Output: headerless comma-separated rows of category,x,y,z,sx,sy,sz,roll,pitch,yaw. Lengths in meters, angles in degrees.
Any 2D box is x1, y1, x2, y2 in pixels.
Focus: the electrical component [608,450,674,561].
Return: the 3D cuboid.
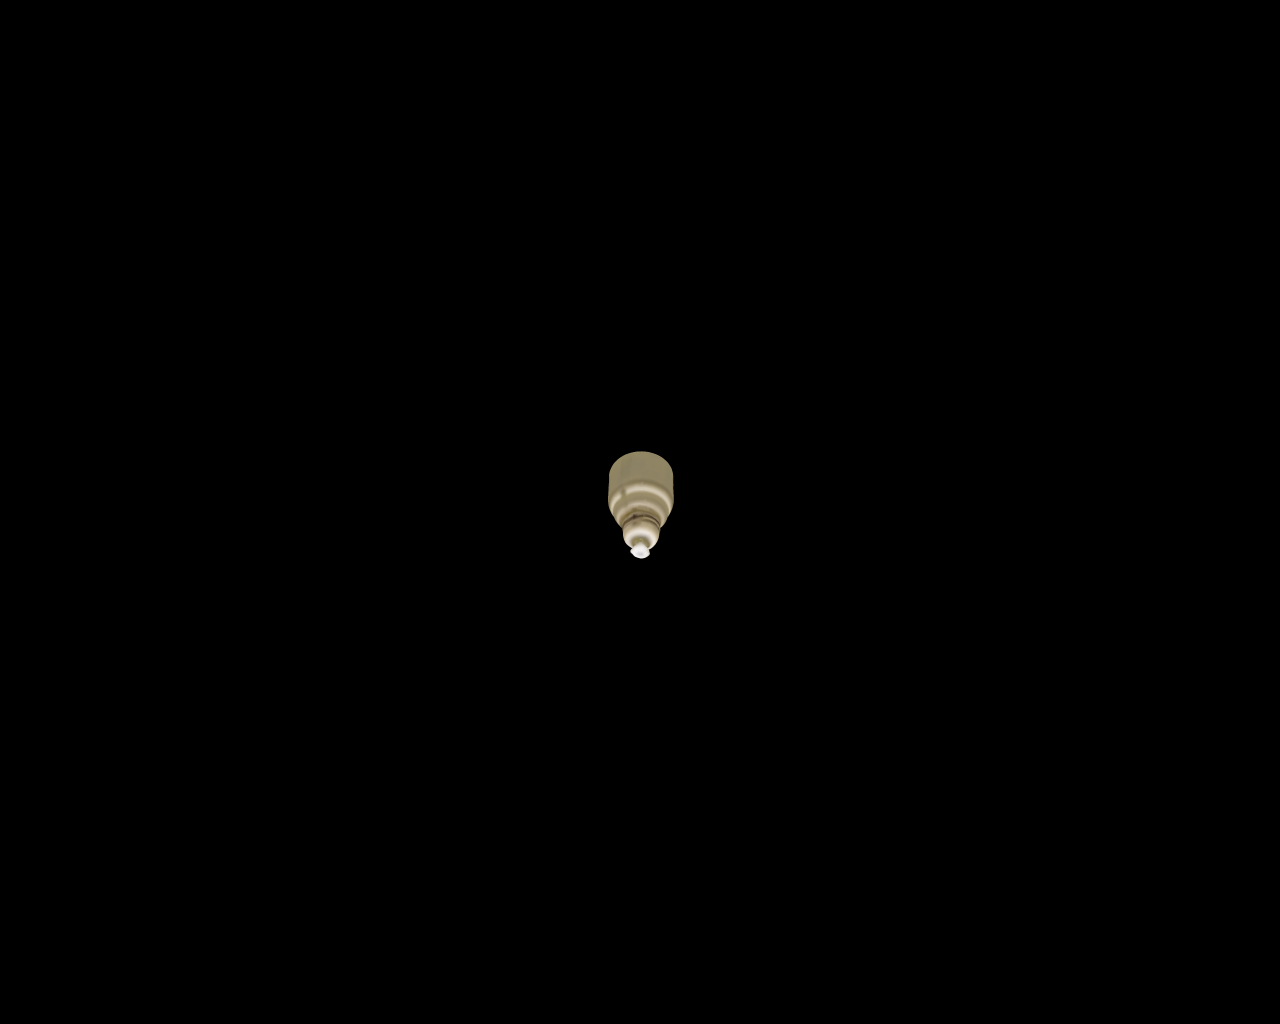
electrical component,0.001,-0.003,0.650,0.040,0.040,0.078,0,43,0
